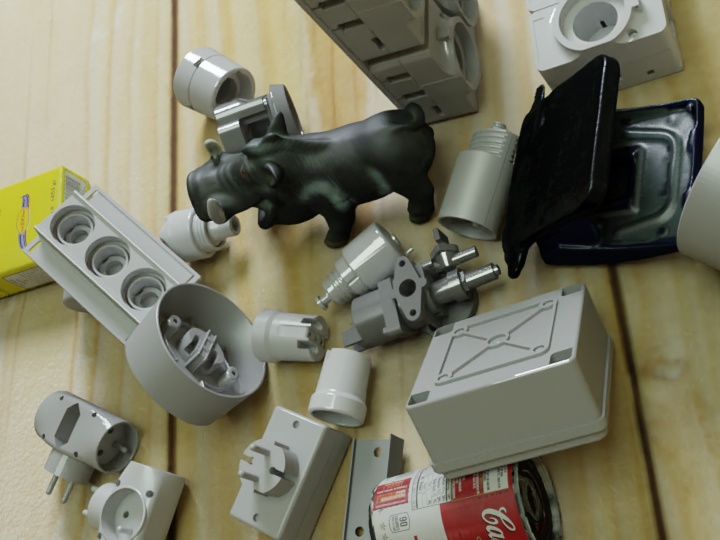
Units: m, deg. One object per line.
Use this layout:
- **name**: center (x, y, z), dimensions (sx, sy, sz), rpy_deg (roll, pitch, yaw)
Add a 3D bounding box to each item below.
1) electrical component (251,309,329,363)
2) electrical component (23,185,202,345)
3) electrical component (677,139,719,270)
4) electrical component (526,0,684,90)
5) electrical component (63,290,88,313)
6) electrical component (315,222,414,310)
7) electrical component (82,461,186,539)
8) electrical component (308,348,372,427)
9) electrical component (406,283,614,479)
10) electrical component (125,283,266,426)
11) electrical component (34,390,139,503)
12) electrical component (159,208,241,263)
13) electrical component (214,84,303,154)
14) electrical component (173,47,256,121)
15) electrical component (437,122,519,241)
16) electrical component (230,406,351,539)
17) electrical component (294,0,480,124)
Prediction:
- **electrical component**: center (-0.051, 0.049, 0.795), dimensions (0.046, 0.040, 0.040), rpy_deg (2, 71, 24)
- **electrical component**: center (-0.196, 0.001, 0.860), dimensions (0.121, 0.063, 0.078), rpy_deg (40, 72, 16)
- **electrical component**: center (0.241, -0.042, 0.624), dimensions (0.060, 0.108, 0.108), rpy_deg (34, 89, 30)
- **electrical component**: center (0.166, -0.205, 0.761), dimensions (0.089, 0.062, 0.150), rpy_deg (-15, 63, 24)
- **electrical component**: center (-0.230, 0.001, 0.918), dimensions (0.040, 0.040, 0.078), rpy_deg (-12, 64, 26)
- **electrical component**: center (0.000, 0.000, 0.784), dimensions (0.078, 0.040, 0.040), rpy_deg (-41, 55, 10)
- **electrical component**: center (-0.178, 0.182, 0.808), dimensions (0.079, 0.044, 0.077), rpy_deg (9, 75, 33)
- **electrical component**: center (-0.012, 0.083, 0.758), dimensions (0.040, 0.040, 0.046), rpy_deg (0, 65, 30)
- **electrical component**: center (0.095, 0.066, 0.658), dimensions (0.109, 0.056, 0.108), rpy_deg (-20, 17, 22)
- **electrical component**: center (-0.122, 0.063, 0.796), dimensions (0.064, 0.099, 0.099), rpy_deg (-43, 55, 15)
- **electrical component**: center (-0.225, 0.144, 0.853), dimensions (0.077, 0.043, 0.079), rpy_deg (18, 80, 34)
- **electrical component**: center (-0.127, -0.031, 0.870), dimensions (0.062, 0.043, 0.043), rpy_deg (-11, 65, 25)
- **electrical component**: center (-0.079, -0.115, 0.863), dimensions (0.057, 0.078, 0.058), rpy_deg (-19, 103, 5)
- **electrical component**: center (-0.122, -0.156, 0.914), dimensions (0.047, 0.055, 0.055), rpy_deg (30, 87, 32)
- **electrical component**: center (0.087, -0.066, 0.759), dimensions (0.043, 0.043, 0.081), rpy_deg (11, 76, 33)
- **electrical component**: center (-0.057, 0.138, 0.738), dimensions (0.047, 0.076, 0.083), rpy_deg (17, 79, 35)
- **electrical component**: center (0.028, -0.193, 0.760), dimensions (0.060, 0.186, 0.105), rpy_deg (-11, 65, 26)
